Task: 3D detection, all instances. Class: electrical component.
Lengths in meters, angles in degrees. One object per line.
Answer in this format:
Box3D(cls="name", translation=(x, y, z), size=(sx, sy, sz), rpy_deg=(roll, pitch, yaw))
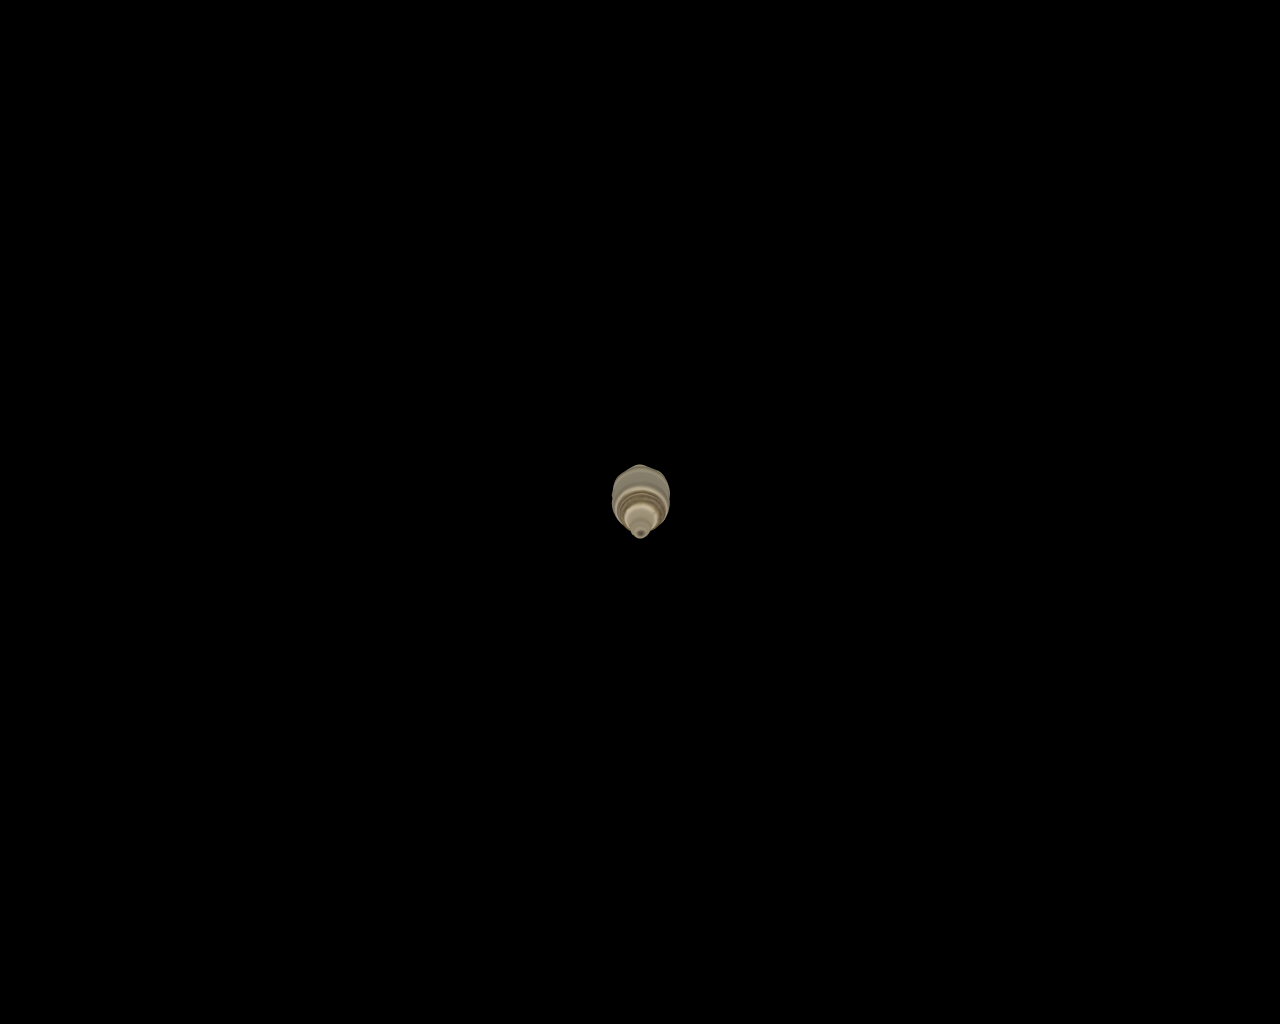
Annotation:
Box3D(cls="electrical component", translation=(0.001, -0.003, 0.650), size=(0.035, 0.035, 0.061), rpy_deg=(0, 30, 0))
